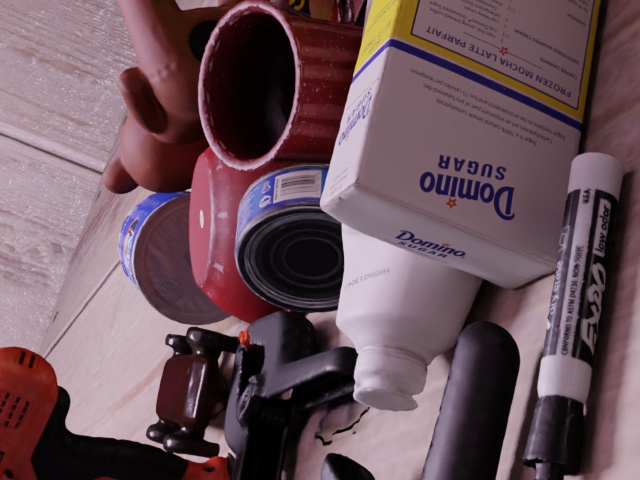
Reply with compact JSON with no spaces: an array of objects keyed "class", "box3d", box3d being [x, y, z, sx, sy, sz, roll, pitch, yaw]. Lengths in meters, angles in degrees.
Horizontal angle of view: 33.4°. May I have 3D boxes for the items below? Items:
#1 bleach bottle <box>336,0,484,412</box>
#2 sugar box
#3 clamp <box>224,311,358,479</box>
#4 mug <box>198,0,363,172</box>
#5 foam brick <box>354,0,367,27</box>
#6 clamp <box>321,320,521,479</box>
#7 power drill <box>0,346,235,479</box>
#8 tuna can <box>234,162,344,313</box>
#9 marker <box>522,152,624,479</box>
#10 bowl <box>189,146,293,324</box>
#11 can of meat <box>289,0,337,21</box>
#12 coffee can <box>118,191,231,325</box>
[{"class":"bleach bottle","box3d":[0.047,-0.040,0.514,0.103,0.068,0.250,-34,39,57]},{"class":"sugar box","box3d":[0.065,-0.077,0.447,0.048,0.093,0.176,-34,37,64]},{"class":"clamp","box3d":[-0.030,0.108,0.618,0.164,0.036,0.210,-66,15,8]},{"class":"mug","box3d":[-0.008,-0.096,0.600,0.093,0.081,0.117,15,103,48]},{"class":"foam brick","box3d":[0.041,-0.134,0.672,0.053,0.051,0.078,-147,79,-76]},{"class":"clamp","box3d":[0.032,0.124,0.391,0.120,0.039,0.171,128,157,-48]},{"class":"power drill","box3d":[-0.152,0.173,0.659,0.184,0.187,0.057,-62,18,16]},{"class":"tuna can","box3d":[-0.004,0.001,0.584,0.086,0.086,0.033,-55,22,40]},{"class":"marker","box3d":[0.089,0.026,0.371,0.020,0.020,0.121,-36,36,62]},{"class":"bowl","box3d":[-0.056,-0.013,0.737,0.162,0.055,0.162,-179,90,-74]},{"class":"can of meat","box3d":[-0.005,-0.186,0.831,0.058,0.083,0.102,-40,32,58]},{"class":"coffee can","box3d":[-0.111,0.010,0.887,0.103,0.102,0.140,-69,16,-2]}]
